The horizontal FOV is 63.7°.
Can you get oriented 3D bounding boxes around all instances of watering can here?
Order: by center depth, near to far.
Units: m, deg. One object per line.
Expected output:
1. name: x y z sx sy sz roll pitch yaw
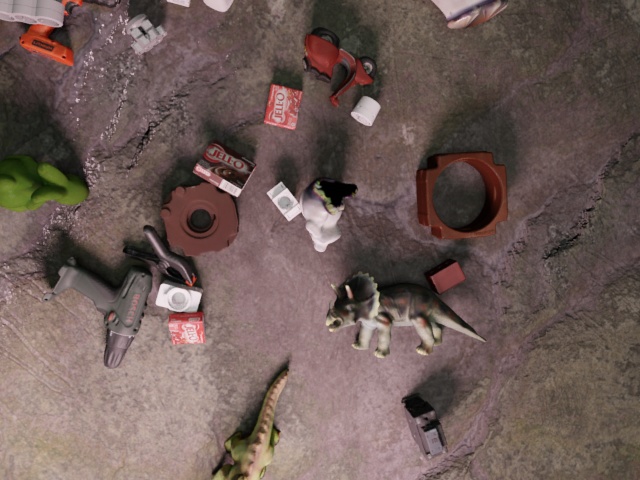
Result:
1. watering can: 0.294 -0.590 1.176 0.348 0.104 0.223 -23 98 -7

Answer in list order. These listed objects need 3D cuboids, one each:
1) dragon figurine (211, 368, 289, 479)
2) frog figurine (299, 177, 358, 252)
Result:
1. dragon figurine: -0.158 0.497 1.110 0.122 0.243 0.409 21 93 -5
2. frog figurine: 0.004 -0.059 1.166 0.122 0.156 0.141 22 45 -6
